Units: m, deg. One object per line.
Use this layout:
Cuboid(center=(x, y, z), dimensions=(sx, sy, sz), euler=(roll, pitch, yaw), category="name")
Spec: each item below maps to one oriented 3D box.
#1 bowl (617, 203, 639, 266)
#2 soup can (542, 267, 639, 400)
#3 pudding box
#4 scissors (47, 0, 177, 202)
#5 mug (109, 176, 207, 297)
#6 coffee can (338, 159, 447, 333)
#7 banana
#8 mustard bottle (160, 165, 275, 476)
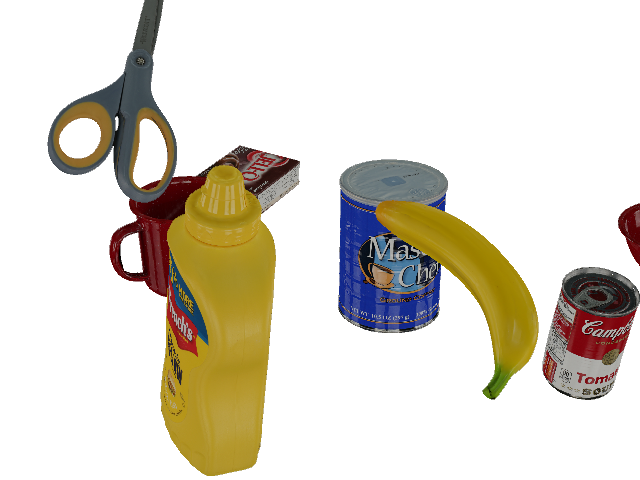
Cuboid(center=(0.401, 0.011, 1.150), dimensions=(0.162, 0.055, 0.162), euler=(-1, 26, 0), category="bowl")
Cuboid(center=(0.242, 0.084, 0.962), dimensions=(0.068, 0.102, 0.068), euler=(3, 35, -2), category="soup can")
Cuboid(center=(-0.090, -0.075, 1.335), dimensions=(0.090, 0.039, 0.113), euler=(15, 34, 23), category="pudding box")
Cuboid(center=(-0.147, -0.118, 0.754), dimensions=(0.096, 0.202, 0.016), euler=(-1, -25, -20), category="scissors")
Cuboid(center=(-0.128, 0.002, 0.935), dimensions=(0.117, 0.081, 0.093), euler=(-18, 32, -29), category="mug")
Cuboid(center=(0.069, 0.004, 1.041), dimensions=(0.103, 0.140, 0.103), euler=(0, 27, 0), category="coffee can")
Cuboid(center=(0.111, 0.028, 0.808), dimensions=(0.069, 0.037, 0.198), euler=(-16, 49, -16), category="banana")
Cuboid(center=(-0.059, 0.040, 0.614), dimensions=(0.058, 0.192, 0.096), euler=(-7, 40, -19), category="mustard bottle")
